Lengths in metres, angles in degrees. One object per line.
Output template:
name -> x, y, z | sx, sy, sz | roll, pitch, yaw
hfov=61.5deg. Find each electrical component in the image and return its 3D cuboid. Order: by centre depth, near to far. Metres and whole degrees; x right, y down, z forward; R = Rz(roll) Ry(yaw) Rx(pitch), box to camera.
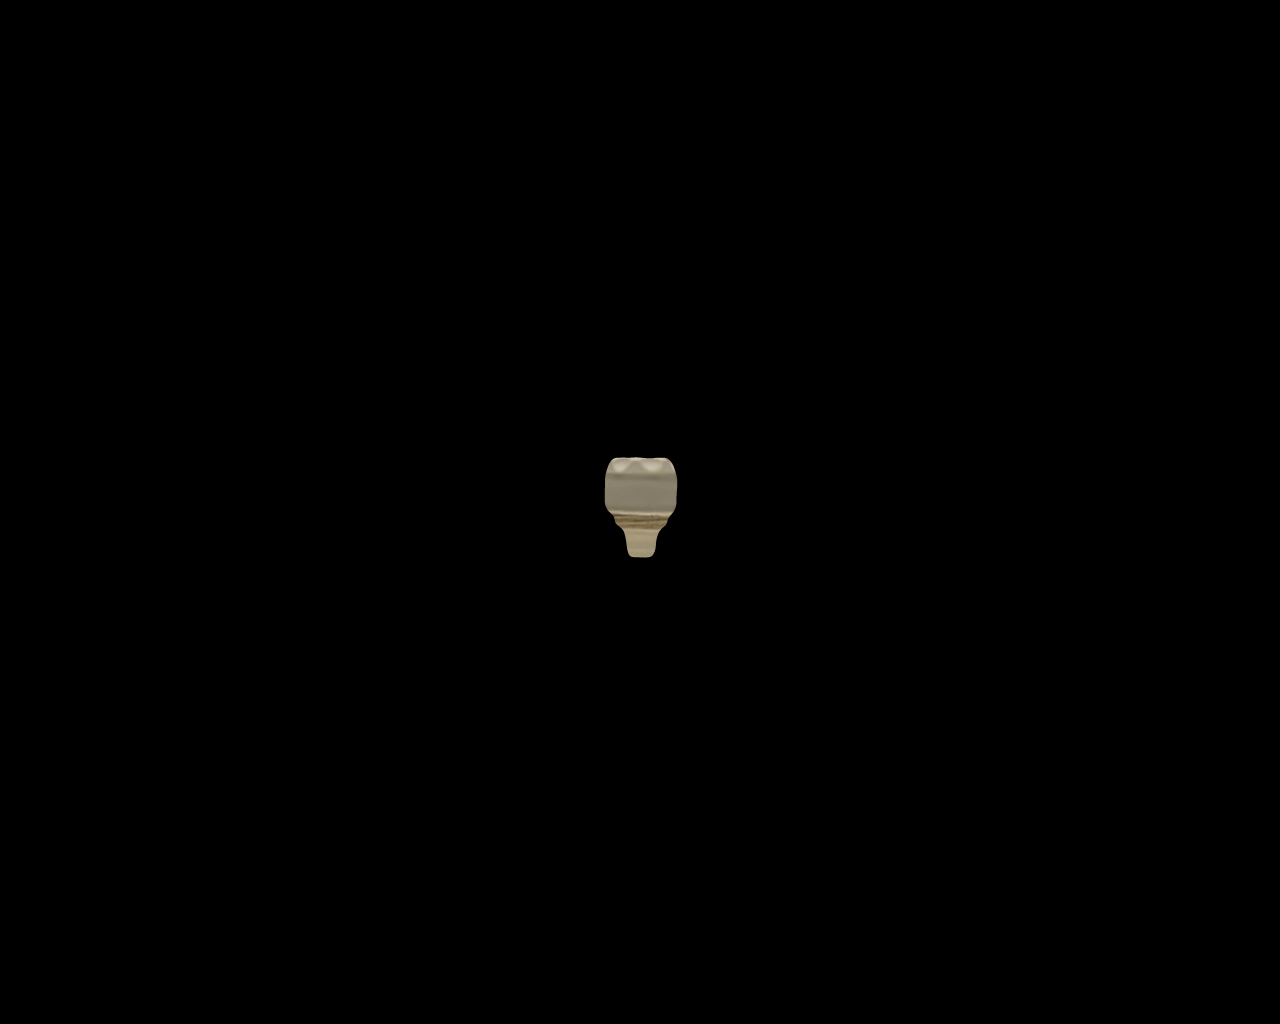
electrical component -> 0.001, -0.003, 0.650 | 0.043, 0.062, 0.043 | 0, 2, 0
